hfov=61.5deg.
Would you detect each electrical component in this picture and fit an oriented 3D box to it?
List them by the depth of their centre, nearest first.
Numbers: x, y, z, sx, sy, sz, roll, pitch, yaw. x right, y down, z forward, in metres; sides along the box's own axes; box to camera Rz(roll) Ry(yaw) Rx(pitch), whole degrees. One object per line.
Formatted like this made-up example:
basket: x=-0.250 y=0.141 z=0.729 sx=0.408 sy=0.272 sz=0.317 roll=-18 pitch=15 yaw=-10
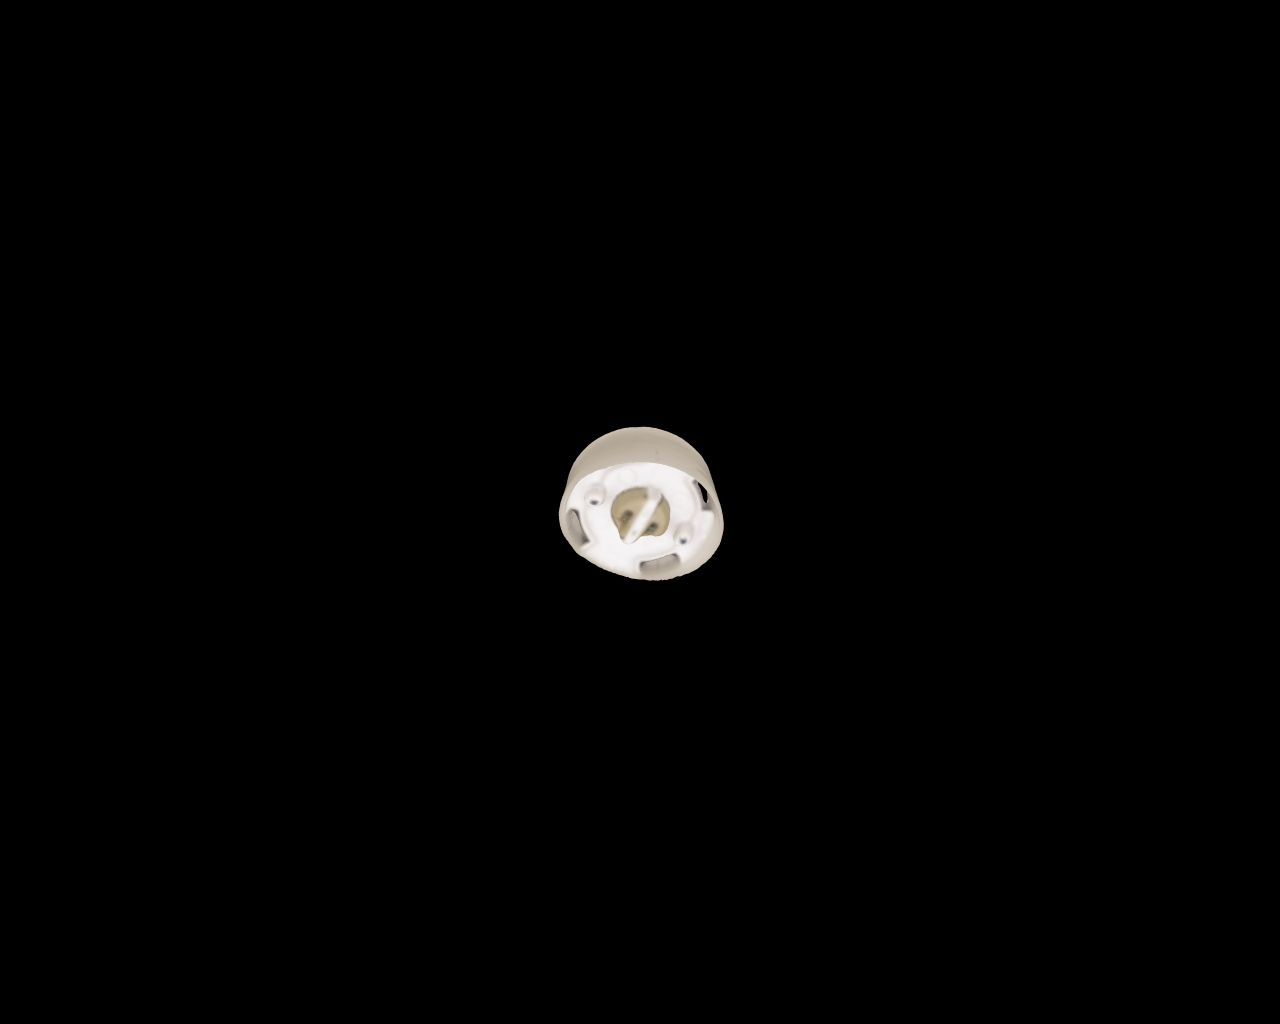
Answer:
electrical component: x=0.001 y=-0.003 z=0.650 sx=0.099 sy=0.099 sz=0.064 roll=0 pitch=32 yaw=0
